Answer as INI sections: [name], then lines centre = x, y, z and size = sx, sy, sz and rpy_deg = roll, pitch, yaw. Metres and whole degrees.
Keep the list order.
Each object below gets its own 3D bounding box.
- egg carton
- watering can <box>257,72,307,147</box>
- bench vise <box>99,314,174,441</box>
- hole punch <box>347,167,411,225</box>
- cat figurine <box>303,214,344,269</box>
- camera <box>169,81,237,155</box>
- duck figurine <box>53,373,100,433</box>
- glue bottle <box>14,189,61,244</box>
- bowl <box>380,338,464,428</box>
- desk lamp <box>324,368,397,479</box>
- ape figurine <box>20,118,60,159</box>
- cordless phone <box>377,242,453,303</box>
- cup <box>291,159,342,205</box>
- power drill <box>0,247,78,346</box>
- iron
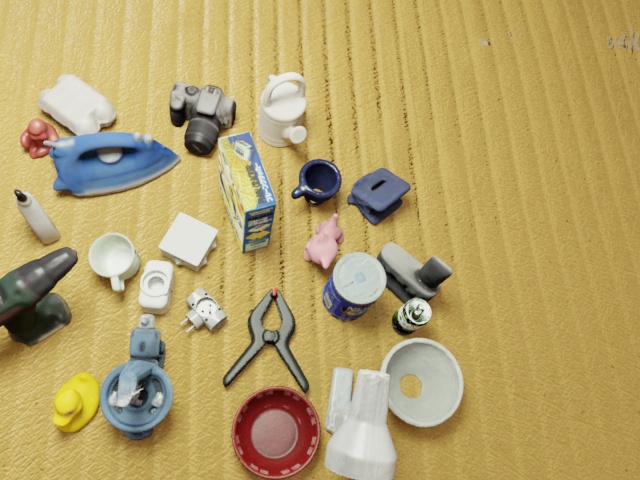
[egg carton]
centre = -0.517, -0.284, 1.223
size = 0.150, 0.069, 0.107
rpy_deg = 35, 67, 5
[watering can]
centre = -0.075, -0.285, 1.233
size = 0.101, 0.194, 0.172
rpy_deg = -40, 80, -21
[bench vise]
centre = -0.321, 0.228, 0.973
size = 0.122, 0.219, 0.207
rpy_deg = -13, 71, -14
[hole punch]
centre = 0.127, -0.105, 1.253
size = 0.109, 0.091, 0.101
rpy_deg = -37, 79, -21
[cat figurine]
centre = 0.011, 0.004, 1.175
size = 0.067, 0.117, 0.128
rpy_deg = 24, 67, 0
[camera]
centre = -0.264, -0.264, 1.242
size = 0.143, 0.100, 0.137
rpy_deg = 14, 67, -4
[duck figurine]
centre = -0.434, 0.282, 1.005
size = 0.077, 0.086, 0.104
rpy_deg = 19, 67, -2
[glue bottle]
centre = -0.539, -0.054, 1.072
size = 0.037, 0.173, 0.078
rpy_deg = -34, 77, -20
[bowl]
centre = 0.190, 0.281, 1.120
size = 0.167, 0.074, 0.167
rpy_deg = 3, 68, -8
[desk lamp]
centre = 0.070, 0.316, 1.010
size = 0.118, 0.213, 0.203
rpy_deg = 10, 67, -5
[ape figurine]
centre = -0.574, -0.216, 1.174
size = 0.078, 0.092, 0.076
rpy_deg = 18, 67, -2
[cordless phone]
centre = 0.193, 0.049, 1.152
size = 0.147, 0.185, 0.094
rpy_deg = 38, 67, 6
[cup]
centre = -0.015, -0.107, 1.227
size = 0.118, 0.095, 0.091
rpy_deg = -33, 77, -20
[power drill]
centre = -0.508, 0.110, 0.993
size = 0.230, 0.208, 0.075
rpy_deg = -35, 78, -20
[iron]
centre = -0.418, -0.179, 1.160
size = 0.259, 0.141, 0.118
rpy_deg = -12, 71, -14
